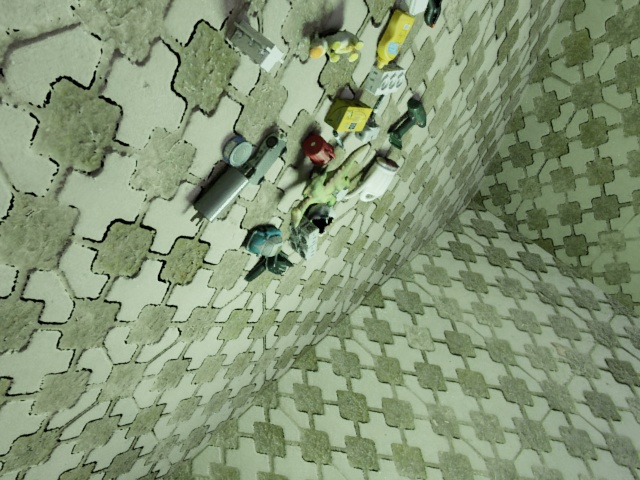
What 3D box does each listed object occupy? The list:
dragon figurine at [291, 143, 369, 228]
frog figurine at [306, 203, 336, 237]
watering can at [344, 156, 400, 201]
[{"bbox_3d":[0.029,-0.214,1.868,0.409,0.122,0.243,-52,174,6],"label":"dragon figurine"},{"bbox_3d":[0.006,-0.108,2.137,0.163,0.123,0.134,-81,-178,-56],"label":"frog figurine"},{"bbox_3d":[0.236,-0.264,2.280,0.349,0.105,0.221,-10,134,-59],"label":"watering can"}]
